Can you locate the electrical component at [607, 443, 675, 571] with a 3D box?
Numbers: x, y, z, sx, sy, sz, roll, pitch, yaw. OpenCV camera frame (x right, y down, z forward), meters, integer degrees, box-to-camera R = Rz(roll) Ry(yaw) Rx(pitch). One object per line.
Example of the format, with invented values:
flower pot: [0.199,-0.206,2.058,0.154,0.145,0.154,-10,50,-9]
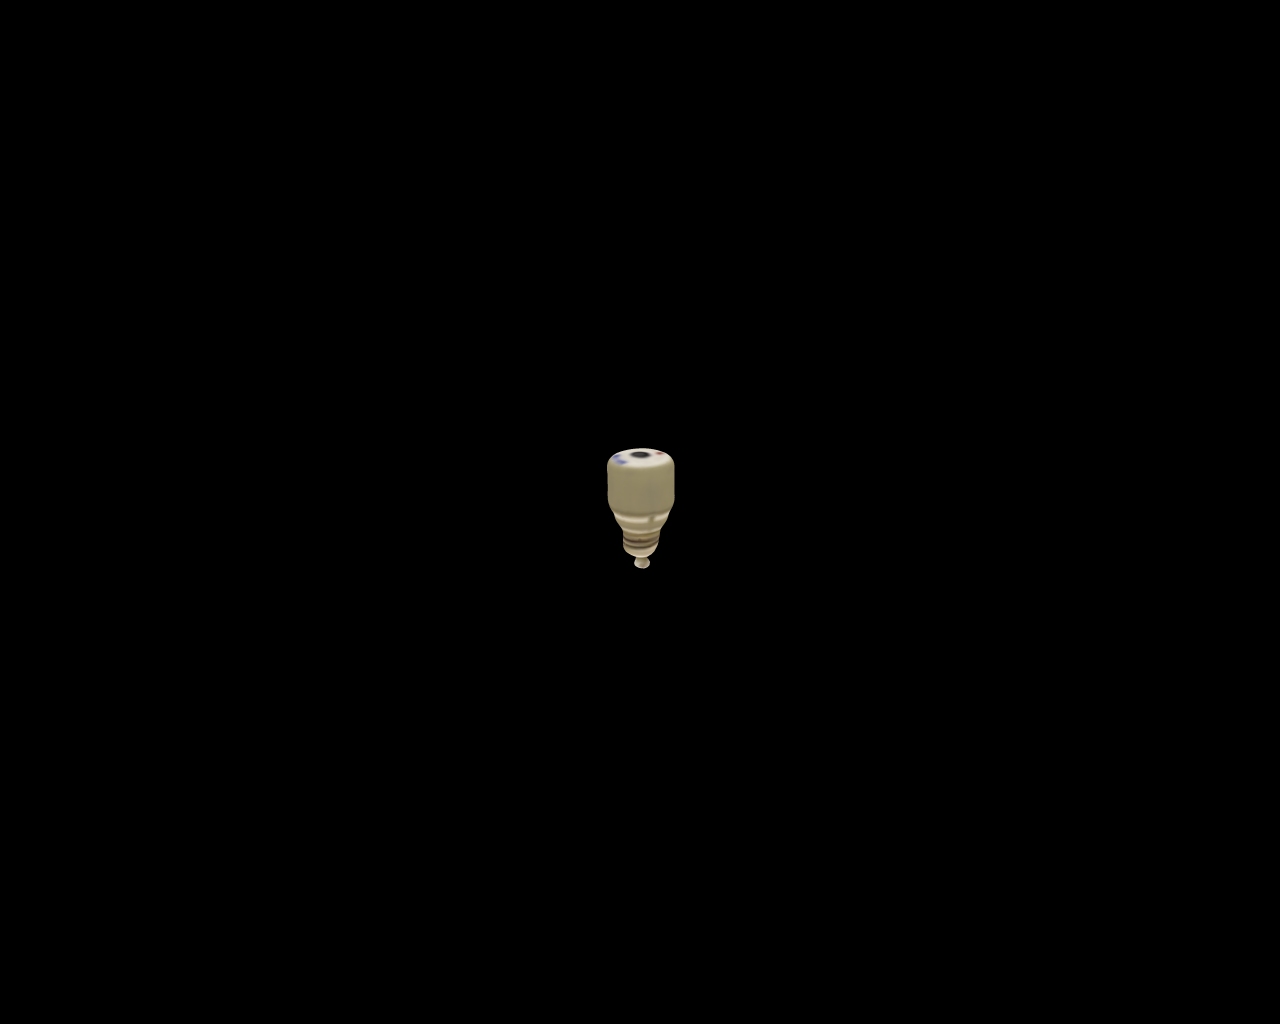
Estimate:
electrical component: [0.001,-0.003,0.650,0.040,0.078,0.040,0,21,0]
